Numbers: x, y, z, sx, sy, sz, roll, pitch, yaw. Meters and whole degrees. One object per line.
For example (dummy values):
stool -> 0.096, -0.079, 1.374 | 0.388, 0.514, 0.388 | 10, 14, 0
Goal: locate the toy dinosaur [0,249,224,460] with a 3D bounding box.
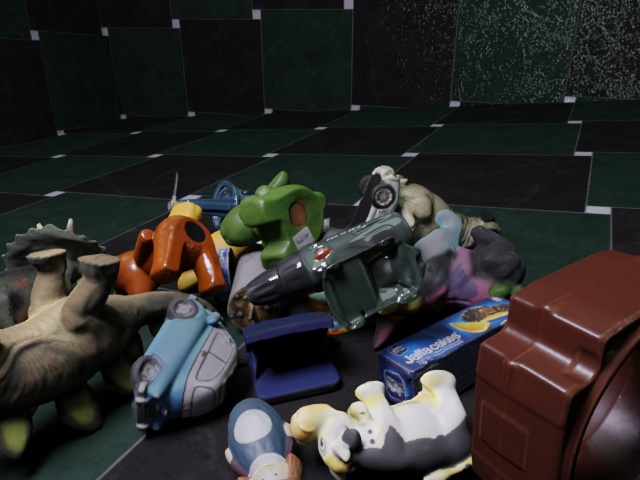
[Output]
toy dinosaur -> -0.281, 0.111, 0.602 | 0.105, 0.198, 0.471 | 13, 20, 36

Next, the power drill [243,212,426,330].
power drill -> 0.022, 0.042, 0.640 | 0.232, 0.086, 0.207 | -24, 5, -8

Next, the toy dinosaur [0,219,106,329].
toy dinosaur -> -0.398, 0.102, 0.668 | 0.131, 0.192, 0.405 | -2, 20, 15

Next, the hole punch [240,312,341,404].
hole punch -> -0.039, 0.127, 0.661 | 0.142, 0.092, 0.116 | -13, 19, -10

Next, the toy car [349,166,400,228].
toy car -> 0.077, -0.024, 0.874 | 0.056, 0.201, 0.074 | 16, 14, -20

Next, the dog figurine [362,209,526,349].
dog figurine -> 0.155, 0.069, 0.730 | 0.192, 0.108, 0.219 | 31, 50, 24

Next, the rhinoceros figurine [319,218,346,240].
rhinoceros figurine -> -0.008, 0.012, 0.868 | 0.073, 0.112, 0.190 | 24, -7, -23

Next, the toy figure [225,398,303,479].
toy figure -> -0.051, 0.209, 0.496 | 0.064, 0.057, 0.155 | -47, 28, 1

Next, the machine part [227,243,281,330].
machine part -> -0.097, 0.069, 0.830 | 0.079, 0.079, 0.243 | -5, 22, 0

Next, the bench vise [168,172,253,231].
bench vise -> -0.188, -0.066, 1.117 | 0.240, 0.128, 0.224 | 1, 6, -36

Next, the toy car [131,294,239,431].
toy car -> -0.147, 0.145, 0.622 | 0.103, 0.109, 0.162 | 14, 32, 3

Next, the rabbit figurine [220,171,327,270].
rabbit figurine -> -0.083, -0.039, 0.825 | 0.170, 0.121, 0.159 | -4, 37, 44

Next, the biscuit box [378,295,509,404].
biscuit box -> 0.163, 0.130, 0.633 | 0.203, 0.062, 0.059 | -18, 22, -30

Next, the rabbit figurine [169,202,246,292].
rabbit figurine -> -0.209, 0.011, 0.952 | 0.173, 0.121, 0.162 | 4, 28, 22

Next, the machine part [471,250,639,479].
machine part -> 0.226, 0.123, 0.443 | 0.201, 0.200, 0.087 | -18, 27, -30

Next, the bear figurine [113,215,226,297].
bear figurine -> -0.248, 0.050, 0.805 | 0.196, 0.120, 0.132 | -34, 51, 25

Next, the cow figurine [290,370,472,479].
cow figurine -> 0.060, 0.187, 0.503 | 0.167, 0.068, 0.098 | -10, 52, -7

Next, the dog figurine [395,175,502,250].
dog figurine -> 0.214, -0.042, 0.924 | 0.191, 0.172, 0.121 | -16, 27, -12
